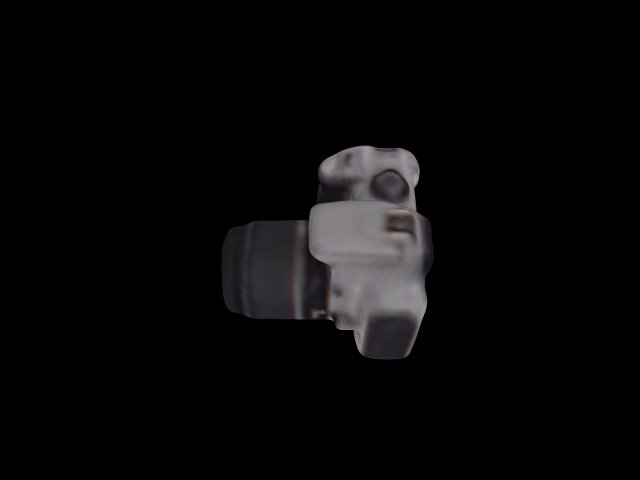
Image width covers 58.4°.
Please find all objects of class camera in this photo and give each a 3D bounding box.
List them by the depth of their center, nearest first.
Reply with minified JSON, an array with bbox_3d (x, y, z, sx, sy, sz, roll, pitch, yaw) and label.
[{"bbox_3d":[0.004,0.001,0.400,0.137,0.101,0.143,0,58,0],"label":"camera"}]
